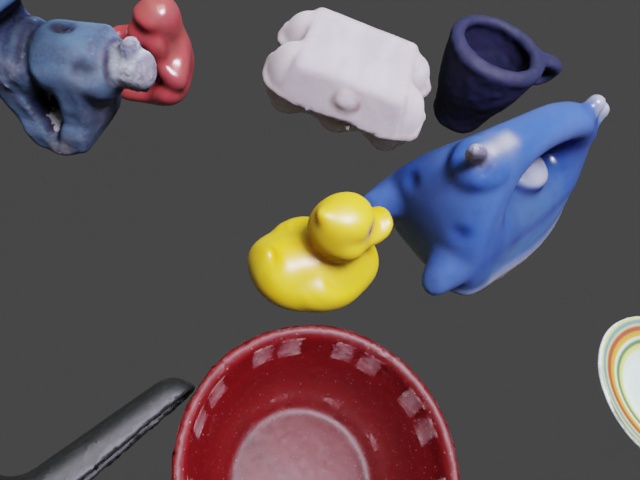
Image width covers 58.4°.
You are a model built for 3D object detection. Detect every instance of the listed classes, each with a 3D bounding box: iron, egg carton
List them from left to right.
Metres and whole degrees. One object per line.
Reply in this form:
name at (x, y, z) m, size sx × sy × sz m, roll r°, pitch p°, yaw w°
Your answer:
egg carton at (0.026, -0.145, 0.519) m, size 0.150 × 0.069 × 0.107 m, roll 19°, pitch 53°, yaw -6°
iron at (0.164, -0.062, 0.466) m, size 0.259 × 0.141 × 0.118 m, roll -27°, pitch 69°, yaw -31°

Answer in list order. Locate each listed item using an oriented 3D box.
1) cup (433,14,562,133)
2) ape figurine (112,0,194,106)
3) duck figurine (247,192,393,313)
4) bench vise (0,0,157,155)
cup at (0.162, -0.150, 0.553) m, size 0.118 × 0.095 × 0.091 m, roll 3°, pitch 56°, yaw -17°
ape figurine at (-0.132, -0.154, 0.457) m, size 0.076 × 0.092 × 0.077 m, roll -32°, pitch 71°, yaw -33°
duck figurine at (0.004, 0.001, 0.403) m, size 0.105 × 0.086 × 0.077 m, roll -10°, pitch 61°, yaw -24°
bench vise at (-0.207, -0.170, 0.363) m, size 0.208 × 0.219 × 0.121 m, roll 5°, pitch 56°, yaw -16°
